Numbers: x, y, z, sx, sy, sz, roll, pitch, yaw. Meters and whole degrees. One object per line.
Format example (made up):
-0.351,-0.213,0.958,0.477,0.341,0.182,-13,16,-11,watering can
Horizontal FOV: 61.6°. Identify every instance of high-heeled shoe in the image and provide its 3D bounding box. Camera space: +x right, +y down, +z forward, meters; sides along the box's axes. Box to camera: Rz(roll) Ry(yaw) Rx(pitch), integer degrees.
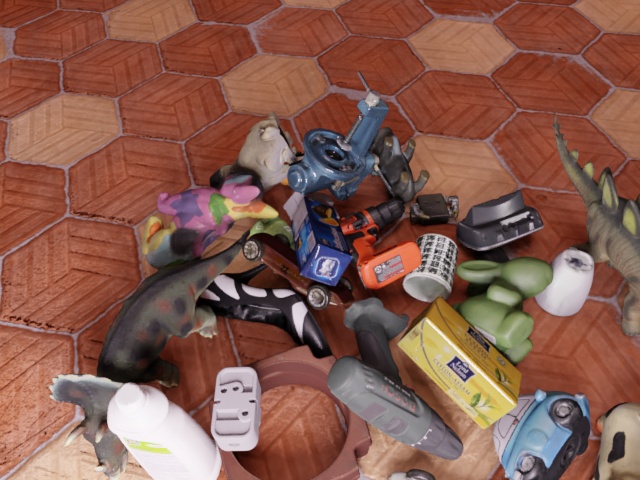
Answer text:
-0.096,0.136,0.880,0.145,0.086,0.249,-34,57,-12,high-heeled shoe

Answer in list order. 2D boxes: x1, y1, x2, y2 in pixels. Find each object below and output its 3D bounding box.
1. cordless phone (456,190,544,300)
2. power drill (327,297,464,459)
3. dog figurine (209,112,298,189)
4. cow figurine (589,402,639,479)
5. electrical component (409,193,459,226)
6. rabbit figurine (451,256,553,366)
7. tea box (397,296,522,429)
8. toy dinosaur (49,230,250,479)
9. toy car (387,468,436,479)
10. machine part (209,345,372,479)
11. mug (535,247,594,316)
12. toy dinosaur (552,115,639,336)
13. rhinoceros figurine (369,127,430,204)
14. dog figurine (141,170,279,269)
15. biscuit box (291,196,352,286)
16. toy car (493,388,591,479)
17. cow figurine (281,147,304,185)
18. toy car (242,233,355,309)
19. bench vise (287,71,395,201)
0.348,0.015,0.966,0.147,0.088,0.184,-19,64,-14,cordless phone
0.106,0.197,0.788,0.232,0.086,0.207,31,36,-26,power drill
-0.139,-0.141,1.014,0.191,0.172,0.121,-26,63,6,dog figurine
0.402,0.299,0.693,0.086,0.127,0.195,19,52,20,cow figurine
0.223,-0.061,1.039,0.102,0.045,0.078,-1,53,2,electrical component
0.299,0.095,0.871,0.170,0.121,0.159,-46,42,-16,rabbit figurine
0.205,0.174,0.783,0.170,0.068,0.098,43,27,7,tea box
-0.243,0.126,0.787,0.131,0.192,0.404,26,79,10,toy dinosaur
0.181,0.360,0.700,0.202,0.056,0.073,14,47,12,toy car
-0.043,0.267,0.764,0.201,0.087,0.202,-18,52,-12,machine part
0.418,0.057,0.898,0.081,0.107,0.109,21,57,16,mug
0.503,-0.009,0.891,0.105,0.198,0.472,-16,54,-14,toy dinosaur
0.141,-0.157,1.085,0.073,0.112,0.190,-11,62,-30,rhinoceros figurine
-0.188,-0.034,0.949,0.219,0.108,0.191,-9,52,24,dog figurine
-0.002,-0.003,0.871,0.063,0.059,0.203,21,21,-17,biscuit box
0.298,0.272,0.746,0.161,0.109,0.103,-45,39,-15,toy car
-0.007,-0.163,1.114,0.167,0.068,0.098,-5,52,-2,cow figurine
-0.036,0.051,0.860,0.202,0.053,0.089,34,19,22,toy car
0.057,-0.162,0.948,0.223,0.240,0.129,-7,54,-36,bench vise
